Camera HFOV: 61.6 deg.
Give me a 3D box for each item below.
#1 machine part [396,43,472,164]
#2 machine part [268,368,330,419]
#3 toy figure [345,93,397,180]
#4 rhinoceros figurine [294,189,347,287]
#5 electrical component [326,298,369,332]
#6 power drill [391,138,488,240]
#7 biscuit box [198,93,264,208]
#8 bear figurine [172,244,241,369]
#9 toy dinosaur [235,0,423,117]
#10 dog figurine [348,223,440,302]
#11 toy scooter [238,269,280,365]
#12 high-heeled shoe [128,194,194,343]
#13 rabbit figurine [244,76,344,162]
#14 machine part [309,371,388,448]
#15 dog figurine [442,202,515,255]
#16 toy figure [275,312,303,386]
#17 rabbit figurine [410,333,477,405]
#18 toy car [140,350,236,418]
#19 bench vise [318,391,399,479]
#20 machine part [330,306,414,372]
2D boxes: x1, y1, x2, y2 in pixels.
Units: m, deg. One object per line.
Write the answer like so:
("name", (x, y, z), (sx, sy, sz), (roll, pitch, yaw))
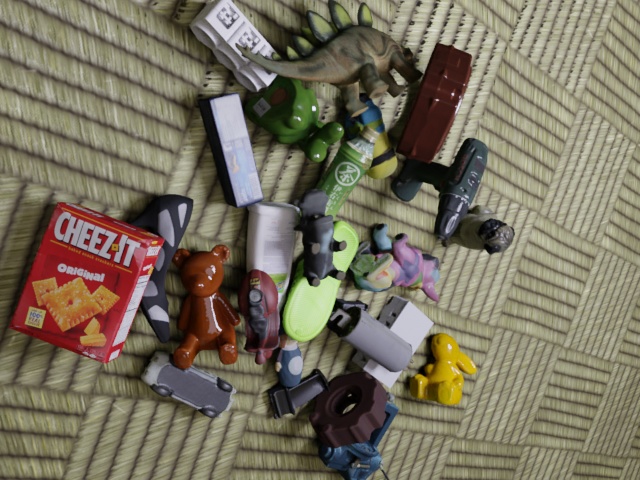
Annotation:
("machine part", (0.232, -0.273, 1.087), (0.087, 0.201, 0.201), (21, 46, 2))
("machine part", (-0.046, 0.332, 1.179), (0.139, 0.039, 0.084), (-20, 106, -24))
("toy figure", (0.102, -0.211, 1.106), (0.082, 0.089, 0.180), (-23, 114, -16))
("rhinoceros figurine", (-0.002, -0.003, 1.014), (0.073, 0.112, 0.190), (-13, 120, -16))
("electrical component", (0.046, 0.170, 1.188), (0.119, 0.048, 0.074), (4, 99, -31))
("power drill", (0.246, -0.113, 1.149), (0.086, 0.207, 0.232), (34, 81, -26))
("biscuit box", (-0.160, -0.161, 0.977), (0.059, 0.063, 0.202), (-22, 112, -26))
("bear figurine", (-0.209, 0.115, 0.976), (0.120, 0.132, 0.195), (-3, 112, -2))
("toy dinosaur", (0.048, -0.333, 0.989), (0.471, 0.105, 0.198), (-31, 87, -47))
("dog figurine", (0.182, 0.080, 1.216), (0.191, 0.109, 0.219), (-49, 123, -13))
("toy scooter", (-0.111, 0.152, 0.986), (0.075, 0.135, 0.183), (-4, 108, -1))
("high-heeled shoe", (-0.262, 0.047, 0.950), (0.145, 0.086, 0.248), (-21, 106, -24))
("rabbit figurine", (-0.025, -0.216, 0.999), (0.121, 0.159, 0.170), (-52, 143, 3))
("machine part", (0.062, 0.364, 1.170), (0.179, 0.179, 0.056), (-39, 114, -18))
("dog figurine", (0.407, -0.023, 1.275), (0.172, 0.191, 0.121), (-24, 113, -26))
("toy figure", (-0.065, 0.229, 1.133), (0.064, 0.058, 0.154), (-30, 121, -65))
("rabbit figurine", (0.322, 0.322, 1.356), (0.162, 0.122, 0.173), (10, 78, -35))
("toy car", (-0.248, 0.280, 1.035), (0.201, 0.056, 0.073), (39, 74, -33))
("bench vise", (0.114, 0.464, 1.256), (0.223, 0.129, 0.240), (33, 92, -29))
("machine part", (0.118, 0.215, 1.158), (0.243, 0.079, 0.079), (38, 81, -24))
